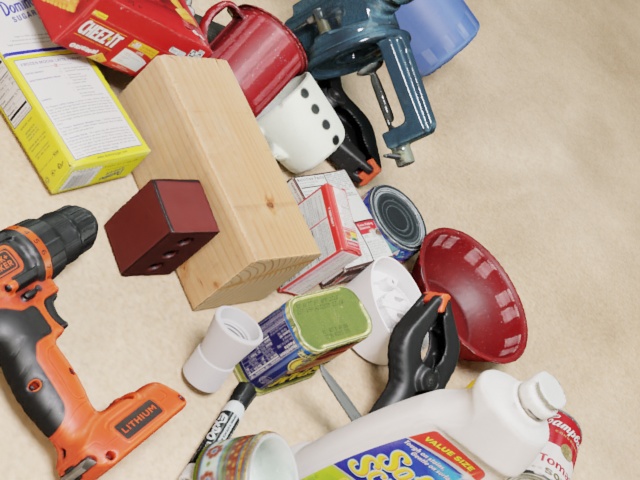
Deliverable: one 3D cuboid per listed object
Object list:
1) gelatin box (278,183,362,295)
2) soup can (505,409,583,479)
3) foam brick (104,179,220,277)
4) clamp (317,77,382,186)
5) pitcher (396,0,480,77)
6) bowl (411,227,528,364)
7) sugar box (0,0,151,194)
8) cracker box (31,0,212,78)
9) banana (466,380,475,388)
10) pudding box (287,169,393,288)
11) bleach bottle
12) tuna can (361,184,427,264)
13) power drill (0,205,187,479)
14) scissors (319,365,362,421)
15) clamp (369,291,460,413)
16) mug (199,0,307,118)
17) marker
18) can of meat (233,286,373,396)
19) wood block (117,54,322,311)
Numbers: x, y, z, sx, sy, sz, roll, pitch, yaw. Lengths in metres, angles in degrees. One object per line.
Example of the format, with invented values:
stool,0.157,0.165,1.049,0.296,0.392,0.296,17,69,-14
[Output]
gelatin box,-0.007,0.001,0.996,0.030,0.089,0.073,17,49,-41
soup can,0.221,0.225,1.074,0.068,0.069,0.102,46,38,-8
foam brick,-0.132,-0.010,0.881,0.052,0.078,0.051,-3,63,-46
clamp,0.009,-0.155,1.189,0.210,0.036,0.164,55,37,10
pitcher,0.089,-0.330,1.359,0.243,0.145,0.149,49,49,-10
bowl,0.147,0.069,1.133,0.162,0.055,0.162,28,43,-29
sugar box,-0.229,-0.129,0.904,0.093,0.048,0.176,-20,72,-53
cracker box,-0.203,-0.251,0.963,0.164,0.072,0.214,17,41,-60
banana,0.153,0.220,1.019,0.069,0.037,0.198,2,50,-20
pudding box,0.014,-0.014,1.074,0.089,0.039,0.113,-13,69,-51
bleach bottle,0.076,0.160,0.815,0.102,0.251,0.068,53,36,0
tuna can,0.074,-0.017,1.145,0.086,0.034,0.086,28,43,-29
power drill,-0.184,0.072,0.775,0.187,0.057,0.184,50,40,1
scissors,0.048,0.199,0.911,0.201,0.016,0.096,45,48,-32
clamp,0.081,0.131,0.974,0.120,0.039,0.171,8,86,-44
mug,-0.078,-0.176,1.035,0.081,0.093,0.117,-51,133,-20
marker,-0.079,0.154,0.849,0.020,0.020,0.121,45,37,-10
can of meat,-0.016,0.084,0.921,0.101,0.084,0.057,-11,69,-51
wood block,-0.096,-0.053,0.945,0.090,0.090,0.206,-6,65,-50
